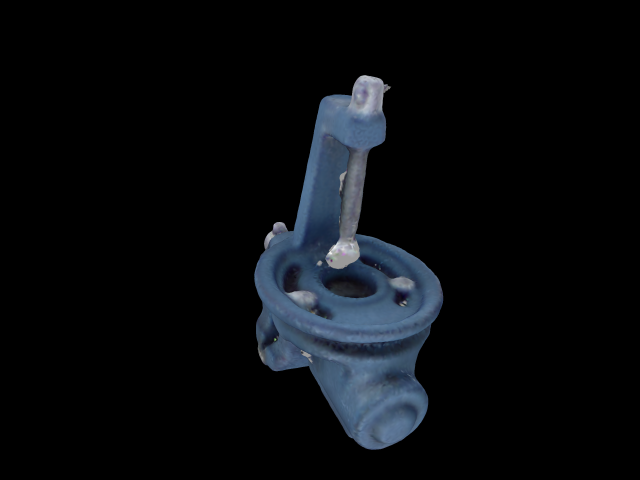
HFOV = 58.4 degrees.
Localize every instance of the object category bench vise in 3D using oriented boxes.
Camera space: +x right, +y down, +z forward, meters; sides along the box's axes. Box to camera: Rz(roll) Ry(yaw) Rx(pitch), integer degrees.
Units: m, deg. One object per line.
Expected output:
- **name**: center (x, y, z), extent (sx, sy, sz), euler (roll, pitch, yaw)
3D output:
- **bench vise**: center (-0.006, 0.003, 0.392), extent (0.122, 0.220, 0.206), euler (-12, 18, -40)
